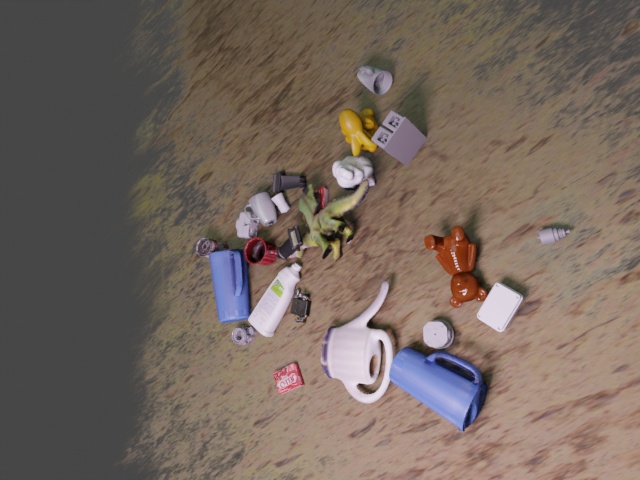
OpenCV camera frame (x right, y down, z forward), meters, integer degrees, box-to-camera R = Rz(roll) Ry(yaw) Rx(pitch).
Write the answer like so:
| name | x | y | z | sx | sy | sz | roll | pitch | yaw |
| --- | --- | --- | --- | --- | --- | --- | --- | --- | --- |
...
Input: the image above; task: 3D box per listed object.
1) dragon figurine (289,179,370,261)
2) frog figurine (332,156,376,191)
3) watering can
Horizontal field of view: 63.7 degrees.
| name | x | y | z | sx | sy | sz | roll | pitch | yaw |
| --- | --- | --- | --- | --- | --- | --- | --- | --- | --- |
| dragon figurine | 0.005 | -0.081 | 1.616 | 0.246 | 0.123 | 0.402 | 47 | 125 | 31 |
| frog figurine | 0.095 | -0.217 | 1.605 | 0.138 | 0.158 | 0.123 | 19 | 89 | 32 |
| watering can | 0.113 | 0.293 | 1.515 | 0.224 | 0.103 | 0.351 | -2 | 79 | 30 |
